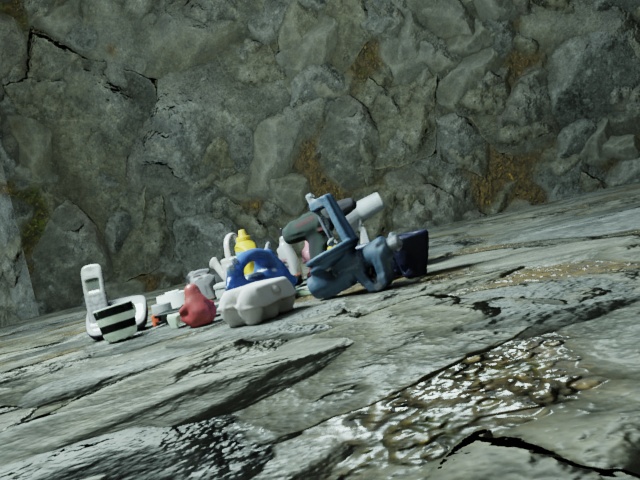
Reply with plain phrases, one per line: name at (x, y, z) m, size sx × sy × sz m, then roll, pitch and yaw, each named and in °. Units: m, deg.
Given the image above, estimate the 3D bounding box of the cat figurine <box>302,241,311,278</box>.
cat figurine at (-0.015, 0.054, 1.811) m, size 0.067 × 0.118 × 0.128 m, roll -12°, pitch 1°, yaw 22°

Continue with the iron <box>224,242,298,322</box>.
iron at (-0.153, 0.086, 1.282) m, size 0.118 × 0.141 × 0.259 m, roll -12°, pitch 1°, yaw 24°

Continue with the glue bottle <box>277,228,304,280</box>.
glue bottle at (-0.100, 0.047, 1.739) m, size 0.078 × 0.173 × 0.037 m, roll -12°, pitch 2°, yaw 44°

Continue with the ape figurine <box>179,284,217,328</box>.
ape figurine at (-0.264, 0.138, 1.224) m, size 0.078 × 0.092 × 0.076 m, roll -13°, pitch 1°, yaw -9°

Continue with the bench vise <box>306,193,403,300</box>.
bench vise at (0.057, 0.000, 1.156) m, size 0.207 × 0.220 × 0.121 m, roll -13°, pitch 1°, yaw 6°

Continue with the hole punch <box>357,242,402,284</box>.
hole punch at (0.130, 0.046, 1.296) m, size 0.108 × 0.091 × 0.101 m, roll -12°, pitch 2°, yaw 35°

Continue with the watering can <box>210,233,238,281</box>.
watering can at (-0.276, 0.074, 1.844) m, size 0.172 × 0.194 × 0.101 m, roll -13°, pitch 1°, yaw 3°

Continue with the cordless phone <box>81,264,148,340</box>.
cordless phone at (-0.507, 0.142, 1.406) m, size 0.147 × 0.185 × 0.094 m, roll -13°, pitch 1°, yaw -9°

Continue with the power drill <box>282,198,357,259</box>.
power drill at (0.015, 0.006, 1.594) m, size 0.229 × 0.208 × 0.076 m, roll -13°, pitch 2°, yaw 17°

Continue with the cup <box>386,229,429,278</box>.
cup at (0.177, 0.035, 1.201) m, size 0.117 × 0.095 × 0.092 m, roll -13°, pitch 1°, yaw 4°

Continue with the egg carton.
egg carton at (-0.119, 0.118, 1.107) m, size 0.107 × 0.069 × 0.151 m, roll -12°, pitch 2°, yaw 34°

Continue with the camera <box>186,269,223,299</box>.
camera at (-0.359, 0.141, 1.875) m, size 0.137 × 0.101 × 0.143 m, roll -14°, pitch 2°, yaw -27°

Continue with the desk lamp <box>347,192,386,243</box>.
desk lamp at (0.140, -0.029, 1.764) m, size 0.203 × 0.213 × 0.118 m, roll -13°, pitch 1°, yaw 5°

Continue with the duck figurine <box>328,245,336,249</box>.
duck figurine at (0.052, 0.057, 1.737) m, size 0.105 × 0.086 × 0.077 m, roll -14°, pitch 2°, yaw -39°
